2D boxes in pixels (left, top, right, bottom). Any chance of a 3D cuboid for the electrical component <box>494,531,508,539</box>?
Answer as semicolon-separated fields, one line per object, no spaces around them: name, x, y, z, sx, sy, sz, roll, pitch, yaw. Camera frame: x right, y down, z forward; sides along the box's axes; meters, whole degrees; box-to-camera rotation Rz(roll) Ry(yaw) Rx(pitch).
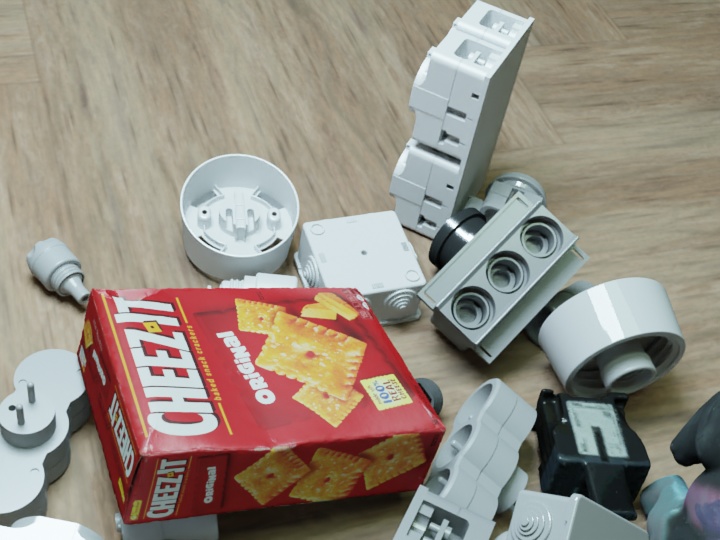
electrical component;0.115;0.208;0.726;0.062;0.048;0.048;26;43;-13

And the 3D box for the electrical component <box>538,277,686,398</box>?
electrical component;0.201;0.062;0.842;0.108;0.108;0.060;-6;54;-17

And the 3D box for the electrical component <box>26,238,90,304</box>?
electrical component;-0.236;0.004;0.856;0.035;0.035;0.061;-30;61;-34

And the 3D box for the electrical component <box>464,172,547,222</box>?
electrical component;0.135;-0.051;0.971;0.078;0.058;0.057;21;49;9

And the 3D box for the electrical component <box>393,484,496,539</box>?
electrical component;0.029;0.223;0.658;0.062;0.089;0.150;23;46;11

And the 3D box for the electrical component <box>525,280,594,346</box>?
electrical component;0.174;0.035;0.907;0.065;0.044;0.044;-25;56;-37

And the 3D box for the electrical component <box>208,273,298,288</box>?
electrical component;-0.084;0.022;0.865;0.078;0.040;0.040;6;45;-6

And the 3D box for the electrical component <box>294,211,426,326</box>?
electrical component;0.000;0.000;0.897;0.100;0.048;0.099;-9;53;-18

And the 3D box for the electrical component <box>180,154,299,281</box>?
electrical component;-0.102;-0.041;0.906;0.099;0.064;0.099;6;45;-6

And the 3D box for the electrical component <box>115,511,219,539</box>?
electrical component;-0.130;0.163;0.719;0.065;0.044;0.044;-7;48;-12

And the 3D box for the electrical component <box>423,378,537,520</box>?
electrical component;0.095;0.149;0.773;0.074;0.052;0.138;40;47;-7

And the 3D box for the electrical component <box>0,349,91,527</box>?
electrical component;-0.225;0.106;0.730;0.052;0.073;0.138;13;45;1

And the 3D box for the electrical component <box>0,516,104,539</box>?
electrical component;-0.120;0.194;0.572;0.186;0.105;0.060;11;47;-2

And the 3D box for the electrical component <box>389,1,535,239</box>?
electrical component;0.084;-0.129;0.944;0.060;0.186;0.105;25;47;12

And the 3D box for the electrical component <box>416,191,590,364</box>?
electrical component;0.114;0.008;0.873;0.079;0.063;0.121;44;77;6

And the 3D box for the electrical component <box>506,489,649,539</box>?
electrical component;0.131;0.192;0.676;0.048;0.100;0.099;-1;64;46
